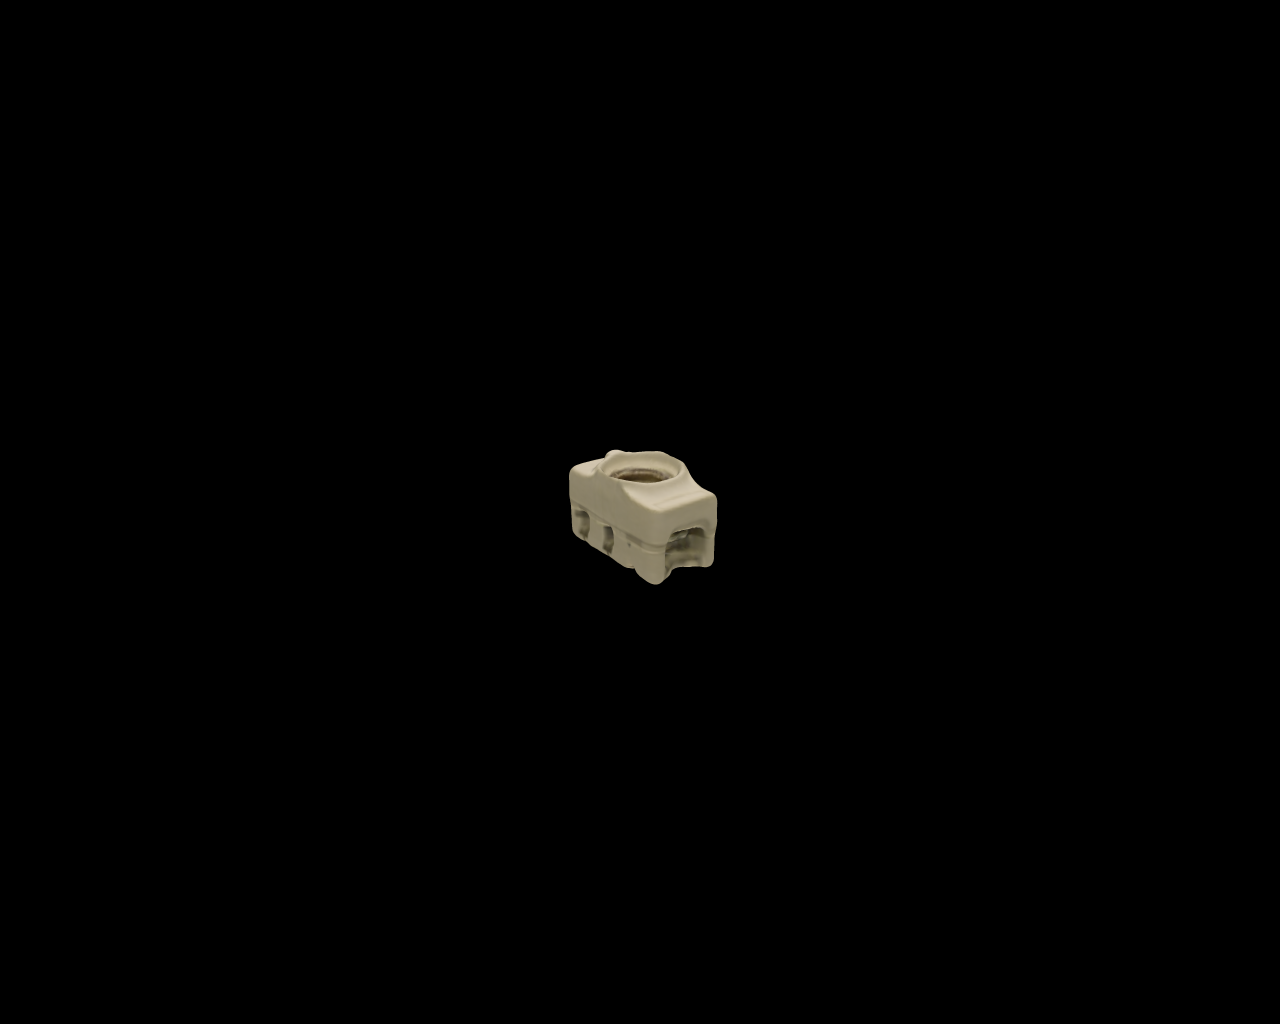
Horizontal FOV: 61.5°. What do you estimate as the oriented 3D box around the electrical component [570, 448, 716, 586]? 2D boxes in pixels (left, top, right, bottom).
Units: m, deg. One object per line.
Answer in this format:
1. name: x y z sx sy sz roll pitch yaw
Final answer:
1. electrical component: 0.001 -0.003 0.650 0.050 0.055 0.089 -17 29 -32
